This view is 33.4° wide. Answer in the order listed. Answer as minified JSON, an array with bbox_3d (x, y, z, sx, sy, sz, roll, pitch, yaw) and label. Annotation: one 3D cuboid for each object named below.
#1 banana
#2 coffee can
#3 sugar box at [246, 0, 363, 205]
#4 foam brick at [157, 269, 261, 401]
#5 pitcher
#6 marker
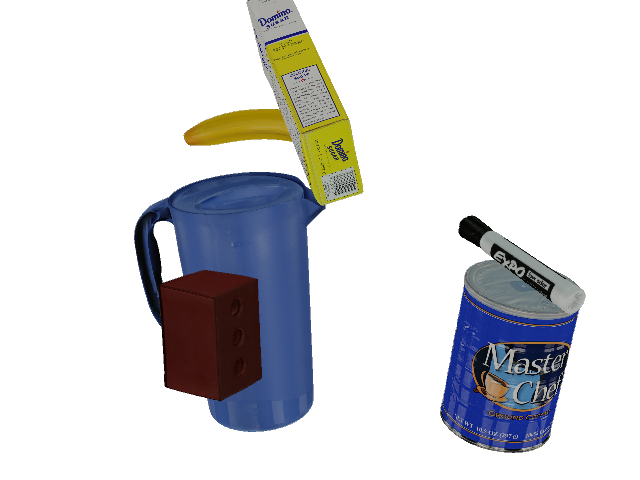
[{"bbox_3d":[-0.063,-0.130,1.273,0.198,0.037,0.069,8,39,18],"label":"banana"},{"bbox_3d":[0.168,0.101,0.949,0.103,0.140,0.103,6,24,-3],"label":"coffee can"},{"bbox_3d":[-0.014,-0.124,0.906,0.048,0.176,0.093,-17,-38,-2],"label":"sugar box"},{"bbox_3d":[-0.077,0.065,0.756,0.051,0.078,0.052,7,17,33],"label":"foam brick"},{"bbox_3d":[-0.081,0.061,1.055,0.144,0.243,0.149,-20,24,-36],"label":"pitcher"},{"bbox_3d":[0.140,0.014,0.760,0.020,0.020,0.121,0,27,-36],"label":"marker"}]
